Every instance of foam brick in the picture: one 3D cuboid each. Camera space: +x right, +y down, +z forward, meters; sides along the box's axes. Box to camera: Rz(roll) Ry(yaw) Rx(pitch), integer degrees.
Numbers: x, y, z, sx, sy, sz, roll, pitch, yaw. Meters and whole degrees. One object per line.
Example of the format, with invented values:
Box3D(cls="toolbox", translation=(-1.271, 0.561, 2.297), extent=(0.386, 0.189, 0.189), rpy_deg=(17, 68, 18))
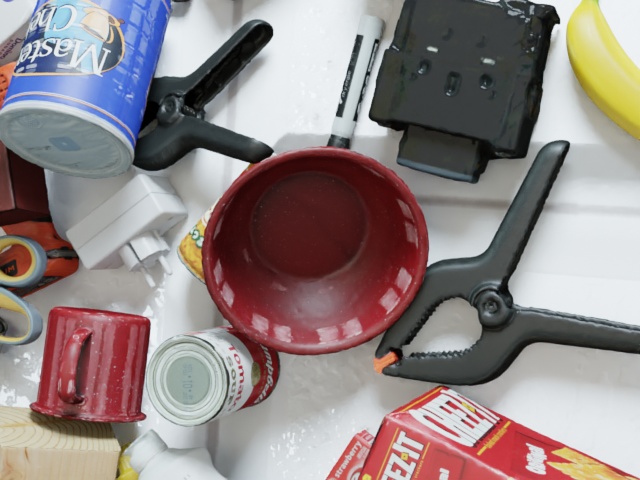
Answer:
Box3D(cls="foam brick", translation=(-0.252, -0.054, 0.836), extent=(0.053, 0.051, 0.078), rpy_deg=(-11, 83, 16))

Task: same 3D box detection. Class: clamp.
Box3D(cls="clamp", translation=(-0.103, -0.108, 0.838), extent=(0.172, 0.039, 0.120), rpy_deg=(-4, 63, 30))
Box3D(cls="clamp", translation=(0.135, 0.052, 0.764), extent=(0.210, 0.036, 0.164), rpy_deg=(-37, 78, 18))

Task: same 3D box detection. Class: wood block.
Box3D(cls="wood block", translation=(-0.222, 0.245, 0.842), extent=(0.090, 0.090, 0.206), rpy_deg=(7, 99, -20))

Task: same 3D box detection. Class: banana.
Box3D(cls="banana", translation=(0.234, -0.099, 0.729), extent=(0.198, 0.037, 0.070), rpy_deg=(46, 106, 13))

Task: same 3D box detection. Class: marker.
Box3D(cls="marker", translation=(0.024, -0.110, 0.812), extent=(0.020, 0.020, 0.121), rpy_deg=(18, 96, 18))

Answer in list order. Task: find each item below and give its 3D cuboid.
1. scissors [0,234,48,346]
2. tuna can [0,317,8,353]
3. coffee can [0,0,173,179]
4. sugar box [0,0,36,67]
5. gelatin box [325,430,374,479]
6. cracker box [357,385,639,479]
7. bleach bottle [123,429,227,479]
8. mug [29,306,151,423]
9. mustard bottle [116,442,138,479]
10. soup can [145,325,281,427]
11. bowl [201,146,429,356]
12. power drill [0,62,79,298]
Box3D(cls="scissors", translation=(-0.299, 0.015, 0.867), extent=(0.202, 0.016, 0.096), rpy_deg=(29, 97, 18))
Box3D(cls="tuna can", translation=(-0.309, 0.079, 0.896), extent=(0.086, 0.086, 0.034), rpy_deg=(21, 99, 18))
Box3D(cls="coffee can", translation=(-0.177, -0.132, 0.812), extent=(0.103, 0.102, 0.140), rpy_deg=(2, 65, 19))
Box3D(cls="sugar box", translation=(-0.307, -0.233, 0.913), extent=(0.093, 0.048, 0.176), rpy_deg=(-36, 78, 16))
Box3D(cls="gelatin box", translation=(0.035, 0.201, 0.805), extent=(0.073, 0.030, 0.089), rpy_deg=(36, 101, 16))
Box3D(cls="cracker box", translation=(0.146, 0.173, 0.695), extent=(0.214, 0.164, 0.072), rpy_deg=(24, 96, 17))
Box3D(cls="bleach bottle", translation=(-0.046, 0.236, 0.787), extent=(0.102, 0.068, 0.251), rpy_deg=(-40, 81, -19))
Box3D(cls="mug", translation=(-0.181, 0.097, 0.838), extent=(0.093, 0.117, 0.081), rpy_deg=(7, 88, 8))
Box3D(cls="mustard bottle", translation=(-0.110, 0.247, 0.841), extent=(0.096, 0.058, 0.192), rpy_deg=(-33, 79, 9))
Box3D(cls="soup can", translation=(-0.079, 0.100, 0.806), extent=(0.069, 0.102, 0.068), rpy_deg=(0, 90, 19))
Box3D(cls="bowl", translation=(-0.005, 0.001, 0.773), extent=(0.162, 0.055, 0.162), rpy_deg=(-2, 114, -5))
Box3D(cls="power drill", translation=(-0.295, -0.036, 0.905), extent=(0.185, 0.057, 0.188), rpy_deg=(-23, 83, 18))
